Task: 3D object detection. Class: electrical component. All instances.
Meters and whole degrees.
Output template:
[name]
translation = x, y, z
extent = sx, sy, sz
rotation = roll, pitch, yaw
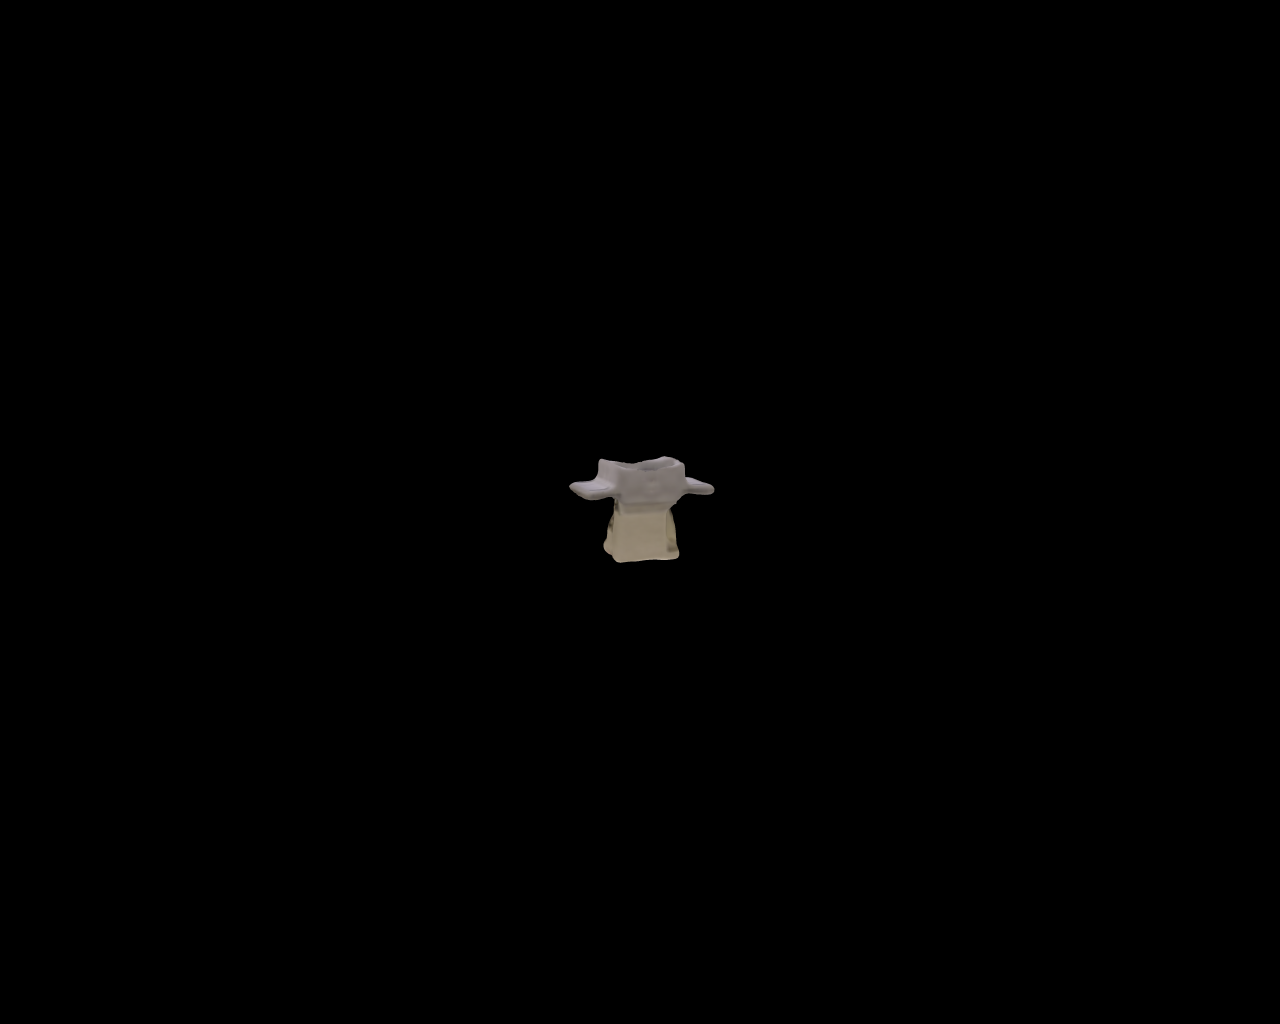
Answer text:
[electrical component]
translation = 0.001, -0.003, 0.650
extent = 0.081, 0.063, 0.042
rotation = -3, 12, -16
